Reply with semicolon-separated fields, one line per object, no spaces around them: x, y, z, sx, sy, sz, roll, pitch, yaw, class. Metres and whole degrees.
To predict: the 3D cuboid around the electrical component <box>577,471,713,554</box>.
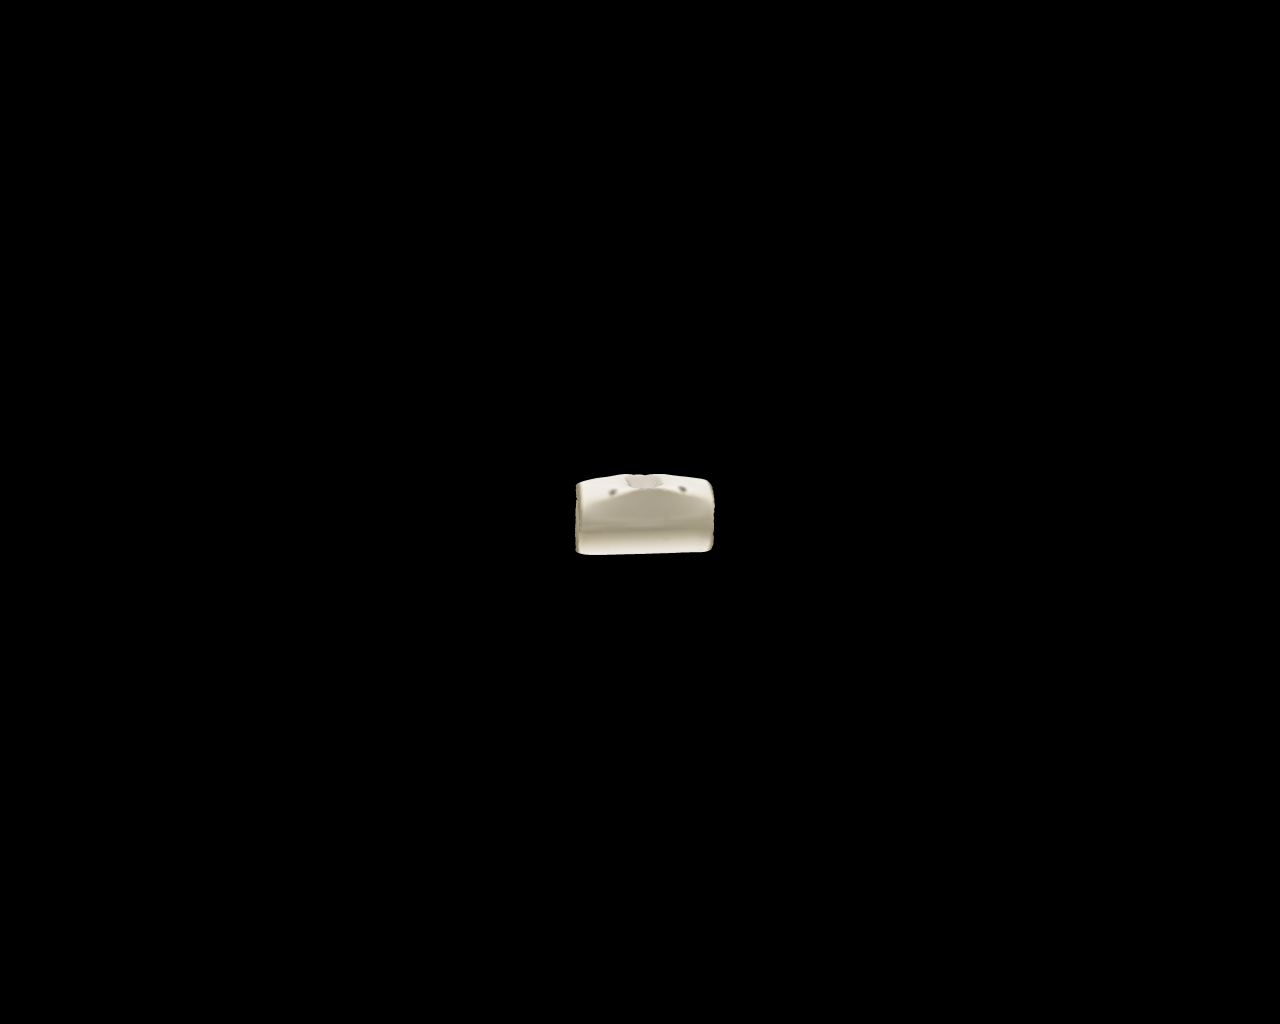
0.001;-0.003;0.650;0.077;0.043;0.079;-1;16;-5;electrical component
